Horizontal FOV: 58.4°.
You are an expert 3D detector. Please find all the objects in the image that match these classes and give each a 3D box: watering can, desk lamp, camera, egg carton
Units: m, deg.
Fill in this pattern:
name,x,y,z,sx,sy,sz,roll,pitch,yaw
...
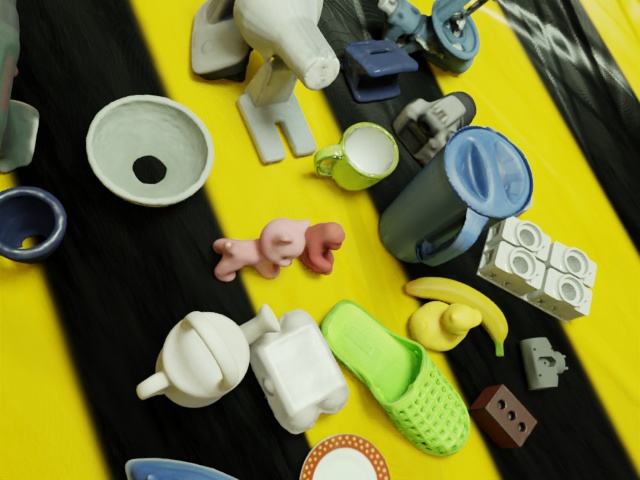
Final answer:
name,x,y,z,sx,sy,sz,roll,pitch,yaw
watering can,-0.130,0.132,0.675,0.101,0.193,0.173,39,62,-2
desk lamp,-0.049,-0.255,0.844,0.118,0.213,0.203,-19,77,-25
camera,0.224,-0.196,0.987,0.137,0.100,0.143,-37,85,-28
egg carton,-0.032,0.174,0.766,0.107,0.069,0.150,-24,80,-26

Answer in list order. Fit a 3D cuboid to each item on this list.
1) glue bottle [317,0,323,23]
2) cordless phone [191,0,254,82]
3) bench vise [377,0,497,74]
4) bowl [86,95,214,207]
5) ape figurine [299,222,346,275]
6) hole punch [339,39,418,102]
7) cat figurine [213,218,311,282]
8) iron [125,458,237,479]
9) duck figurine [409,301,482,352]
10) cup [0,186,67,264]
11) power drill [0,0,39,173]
name,x,y,z,sx,sy,sz,roll,pitch,yaw
glue bottle,-0.019,-0.413,0.940,0.037,0.173,0.078,-31,82,-27
cordless phone,-0.136,-0.341,0.861,0.094,0.184,0.147,3,69,-19
bench vise,0.212,-0.380,0.987,0.208,0.219,0.121,-3,71,-21
bowl,-0.235,-0.113,0.798,0.168,0.074,0.167,7,68,-18
ape figurine,0.008,0.003,0.834,0.076,0.092,0.078,38,62,-3
hole punch,0.098,-0.305,0.988,0.109,0.091,0.101,-16,76,-25
cat figurine,-0.076,0.008,0.786,0.128,0.117,0.067,-5,71,-22
iron,-0.109,0.324,0.638,0.258,0.141,0.119,36,62,-4
duck figurine,0.193,0.123,0.860,0.105,0.086,0.077,-3,71,-21
cup,-0.369,-0.007,0.696,0.118,0.094,0.091,0,70,-20
power drill,-0.394,-0.183,0.691,0.076,0.208,0.229,4,68,-18
